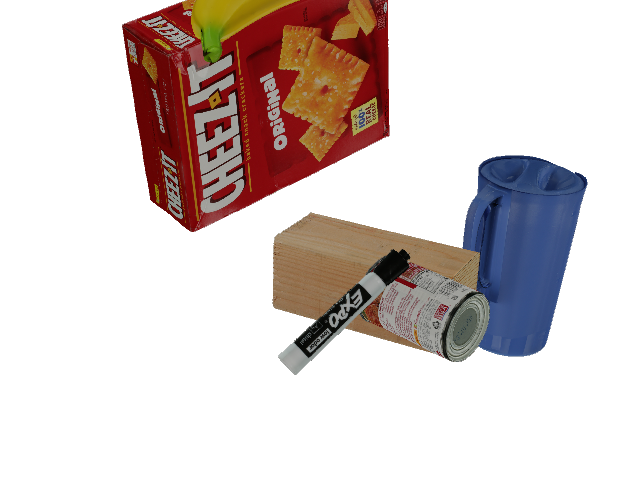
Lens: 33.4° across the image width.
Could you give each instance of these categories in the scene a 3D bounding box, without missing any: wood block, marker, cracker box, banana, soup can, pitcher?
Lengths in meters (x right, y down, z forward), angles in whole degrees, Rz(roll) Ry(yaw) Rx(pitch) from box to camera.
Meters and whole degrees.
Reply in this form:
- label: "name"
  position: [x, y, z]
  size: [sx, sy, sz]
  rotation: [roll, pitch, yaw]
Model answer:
- label: "wood block"
  position: [0.058, 0.045, 1.167]
  size: [0.206, 0.091, 0.090]
  rotation: [14, 27, 25]
- label: "marker"
  position: [0.019, 0.050, 0.774]
  size: [0.121, 0.020, 0.020]
  rotation: [-43, 8, -9]
- label: "cracker box"
  position: [-0.041, -0.124, 0.860]
  size: [0.213, 0.164, 0.072]
  rotation: [-29, 45, -29]
- label: "banana"
  position: [-0.008, -0.160, 0.662]
  size: [0.197, 0.070, 0.037]
  rotation: [-30, -28, -26]
- label: "soup can"
  position: [0.094, 0.061, 0.968]
  size: [0.102, 0.068, 0.068]
  rotation: [24, 15, 38]
- label: "pitcher"
  position: [0.245, 0.024, 1.355]
  size: [0.149, 0.243, 0.145]
  rotation: [5, 24, 1]
